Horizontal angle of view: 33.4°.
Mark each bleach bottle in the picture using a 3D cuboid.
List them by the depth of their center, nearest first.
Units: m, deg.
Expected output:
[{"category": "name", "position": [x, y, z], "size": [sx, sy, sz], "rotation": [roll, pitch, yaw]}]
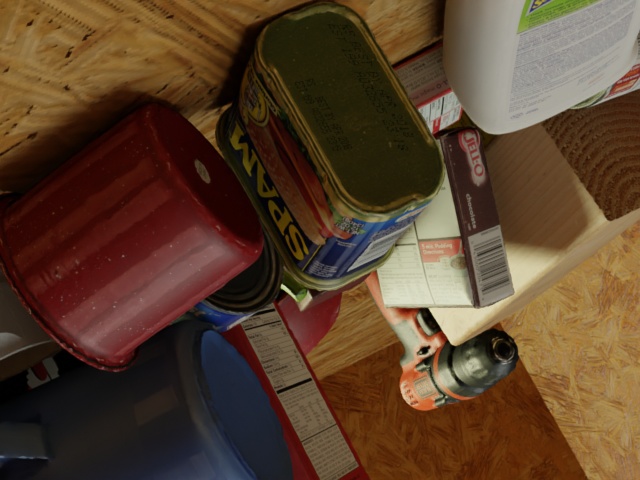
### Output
[{"category": "bleach bottle", "position": [0.103, -0.120, 0.446], "size": [0.102, 0.068, 0.251], "rotation": [-29, 168, -1]}]

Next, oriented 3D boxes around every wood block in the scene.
[{"category": "wood block", "position": [0.145, -0.017, 0.732], "size": [0.090, 0.091, 0.206], "rotation": [-25, 165, -30]}]

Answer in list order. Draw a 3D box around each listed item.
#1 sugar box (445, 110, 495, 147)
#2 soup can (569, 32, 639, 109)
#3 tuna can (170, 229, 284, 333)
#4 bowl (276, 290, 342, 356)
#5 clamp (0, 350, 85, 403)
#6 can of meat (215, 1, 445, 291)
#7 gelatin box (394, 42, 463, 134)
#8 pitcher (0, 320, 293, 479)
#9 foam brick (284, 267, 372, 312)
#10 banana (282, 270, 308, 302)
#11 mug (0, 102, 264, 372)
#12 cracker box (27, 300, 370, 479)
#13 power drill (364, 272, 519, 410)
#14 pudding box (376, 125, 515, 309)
[{"category": "sugar box", "position": [0.120, -0.075, 0.777], "size": [0.175, 0.048, 0.093], "rotation": [-25, 169, -36]}, {"category": "soup can", "position": [0.178, -0.120, 0.629], "size": [0.102, 0.068, 0.069], "rotation": [-22, 168, -34]}, {"category": "tuna can", "position": [-0.061, 0.006, 0.562], "size": [0.034, 0.086, 0.085], "rotation": [-33, 169, 37]}, {"category": "bowl", "position": [-0.037, 0.059, 0.816], "size": [0.162, 0.055, 0.162], "rotation": [-38, -166, 11]}, {"category": "clamp", "position": [-0.158, 0.125, 0.622], "size": [0.036, 0.165, 0.210], "rotation": [-7, 113, -68]}, {"category": "can of meat", "position": [0.003, -0.039, 0.463], "size": [0.057, 0.102, 0.084], "rotation": [-25, 168, -22]}, {"category": "gelatin box", "position": [0.040, -0.072, 0.610], "size": [0.089, 0.030, 0.073], "rotation": [-29, 169, -1]}, {"category": "pitcher", "position": [-0.144, 0.133, 0.521], "size": [0.243, 0.145, 0.149], "rotation": [-28, -173, 9]}, {"category": "foam brick", "position": [-0.005, 0.001, 0.719], "size": [0.053, 0.078, 0.051], "rotation": [-26, 169, -15]}, {"category": "banana", "position": [-0.102, 0.045, 0.708], "size": [0.198, 0.069, 0.037], "rotation": [-28, 155, 24]}, {"category": "mug", "position": [-0.073, 0.000, 0.465], "size": [0.081, 0.093, 0.117], "rotation": [-35, 147, 12]}, {"category": "cracker box", "position": [-0.086, 0.110, 0.647], "size": [0.164, 0.214, 0.072], "rotation": [-32, 170, 22]}, {"category": "power drill", "position": [0.084, 0.052, 0.910], "size": [0.057, 0.188, 0.185], "rotation": [-23, 170, -23]}, {"category": "pudding box", "position": [0.070, -0.013, 0.688], "size": [0.039, 0.113, 0.090], "rotation": [-17, -172, -37]}]
